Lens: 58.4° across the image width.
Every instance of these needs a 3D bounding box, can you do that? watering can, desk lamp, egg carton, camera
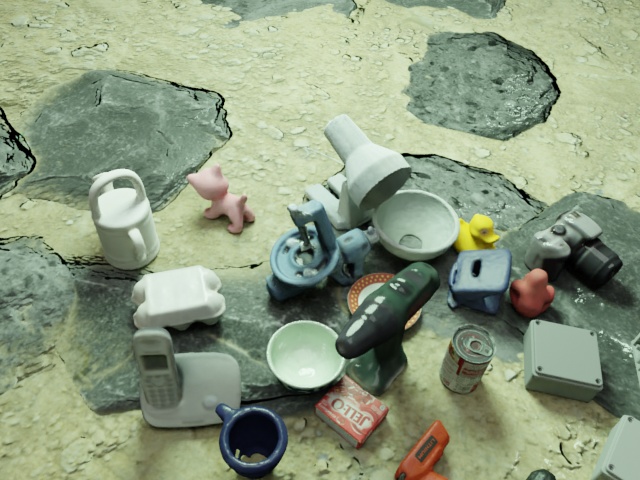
[{"bbox_3d":[-0.353,-0.049,1.007,0.172,0.194,0.101,28,52,20],"label":"watering can"},{"bbox_3d":[0.065,-0.118,1.088,0.118,0.214,0.202,-28,56,-26],"label":"desk lamp"},{"bbox_3d":[-0.238,0.102,0.964,0.150,0.069,0.107,-11,50,-14],"label":"egg carton"},{"bbox_3d":[0.485,0.021,1.072,0.143,0.101,0.136,-26,55,-25],"label":"camera"}]

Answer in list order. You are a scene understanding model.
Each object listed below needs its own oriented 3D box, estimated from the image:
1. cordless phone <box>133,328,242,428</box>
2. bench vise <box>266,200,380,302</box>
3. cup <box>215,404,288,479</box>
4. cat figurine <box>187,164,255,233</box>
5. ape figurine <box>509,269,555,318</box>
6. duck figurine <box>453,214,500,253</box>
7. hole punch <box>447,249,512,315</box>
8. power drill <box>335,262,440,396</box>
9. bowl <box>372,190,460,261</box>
[{"bbox_3d":[-0.188,0.188,0.814,0.147,0.185,0.094,-4,49,-8],"label":"cordless phone"},{"bbox_3d":[0.001,-0.003,0.976,0.208,0.220,0.121,-34,58,-29],"label":"bench vise"},{"bbox_3d":[-0.101,0.284,0.795,0.117,0.095,0.092,34,54,24],"label":"cup"},{"bbox_3d":[-0.190,-0.090,1.108,0.127,0.118,0.067,26,51,18],"label":"cat figurine"},{"bbox_3d":[0.377,0.087,1.011,0.077,0.092,0.076,24,51,17],"label":"ape figurine"},{"bbox_3d":[0.300,-0.014,1.100,0.078,0.086,0.104,-29,56,-27],"label":"duck figurine"},{"bbox_3d":[0.283,0.067,1.023,0.101,0.091,0.109,15,49,9],"label":"hole punch"},{"bbox_3d":[0.095,0.142,0.861,0.075,0.208,0.230,32,53,22],"label":"power drill"},{"bbox_3d":[0.179,-0.016,1.099,0.167,0.075,0.167,2,48,-2],"label":"bowl"}]
